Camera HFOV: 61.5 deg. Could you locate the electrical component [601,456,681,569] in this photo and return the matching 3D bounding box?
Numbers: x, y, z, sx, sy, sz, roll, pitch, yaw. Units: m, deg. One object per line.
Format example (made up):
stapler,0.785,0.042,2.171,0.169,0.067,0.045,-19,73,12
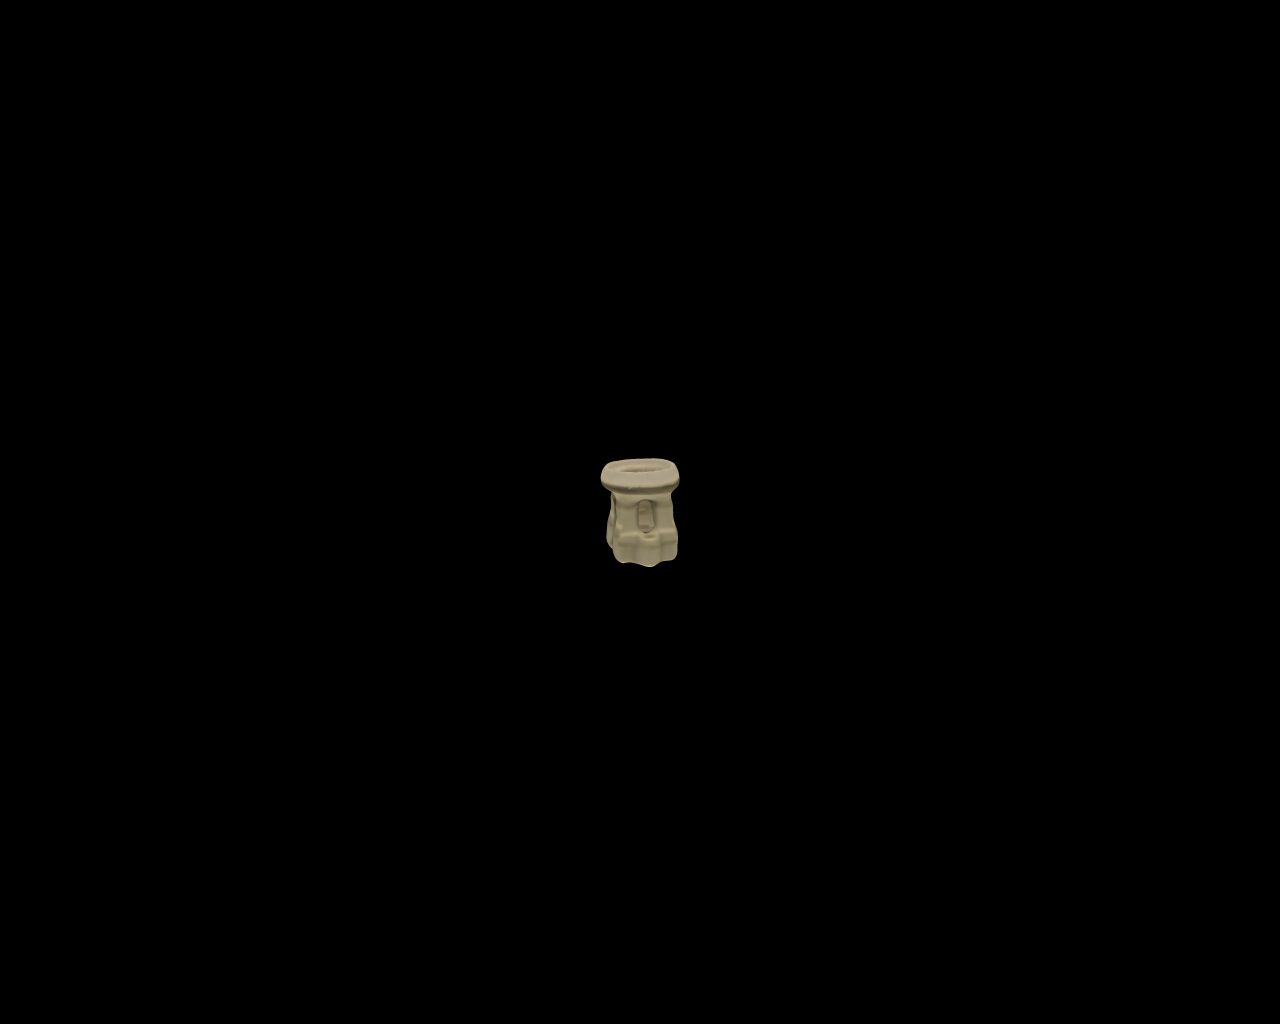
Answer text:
electrical component,0.001,-0.003,0.650,0.048,0.055,0.066,-3,16,-11
